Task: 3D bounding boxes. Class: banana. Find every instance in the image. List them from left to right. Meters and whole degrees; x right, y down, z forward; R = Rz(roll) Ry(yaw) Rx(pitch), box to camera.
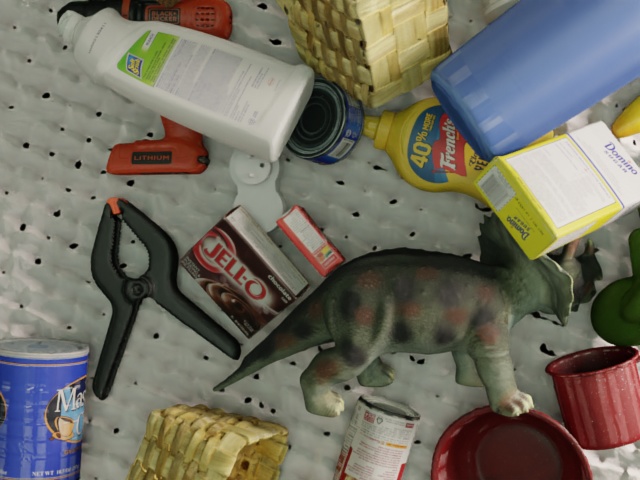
[{"bbox_3d":[0.359,-0.186,1.068,0.070,0.037,0.198,22,93,22],"label":"banana"}]

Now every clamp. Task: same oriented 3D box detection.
[{"bbox_3d":[-0.195,0.060,1.128,0.164,0.036,0.210,-24,87,5],"label":"clamp"}]

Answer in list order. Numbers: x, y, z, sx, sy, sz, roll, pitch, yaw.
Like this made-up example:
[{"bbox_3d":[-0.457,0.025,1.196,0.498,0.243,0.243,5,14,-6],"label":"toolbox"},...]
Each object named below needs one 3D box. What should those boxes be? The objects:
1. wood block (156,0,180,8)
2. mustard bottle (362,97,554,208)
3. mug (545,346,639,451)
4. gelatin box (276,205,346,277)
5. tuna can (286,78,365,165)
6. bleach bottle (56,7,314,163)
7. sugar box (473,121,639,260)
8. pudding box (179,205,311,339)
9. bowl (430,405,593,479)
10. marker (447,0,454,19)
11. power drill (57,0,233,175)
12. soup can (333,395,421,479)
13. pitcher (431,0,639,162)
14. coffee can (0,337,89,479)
[{"bbox_3d":[-0.180,-0.347,1.057,0.090,0.090,0.206,-33,72,16],"label":"wood block"},{"bbox_3d":[0.131,-0.092,1.080,0.191,0.058,0.096,16,89,5],"label":"mustard bottle"},{"bbox_3d":[0.289,0.154,1.062,0.117,0.093,0.081,-17,96,-21],"label":"mug"},{"bbox_3d":[-0.007,0.001,1.081,0.030,0.089,0.073,-40,87,2],"label":"gelatin box"},{"bbox_3d":[0.001,-0.121,1.085,0.086,0.033,0.086,-6,80,35],"label":"tuna can"},{"bbox_3d":[-0.138,-0.170,1.050,0.251,0.068,0.102,25,76,6],"label":"bleach bottle"},{"bbox_3d":[0.231,-0.049,0.998,0.093,0.175,0.048,57,135,16],"label":"sugar box"},{"bbox_3d":[-0.078,0.033,1.093,0.113,0.039,0.090,47,130,-2],"label":"pudding box"},{"bbox_3d":[0.196,0.235,1.073,0.162,0.055,0.162,4,101,20],"label":"bowl"},{"bbox_3d":[0.105,-0.282,1.097,0.020,0.020,0.121,-24,89,6],"label":"marker"},{"bbox_3d":[-0.184,-0.161,1.110,0.184,0.057,0.188,1,92,6],"label":"power drill"},{"bbox_3d":[0.057,0.217,1.092,0.068,0.068,0.102,18,93,5],"label":"soup can"},{"bbox_3d":[0.229,-0.178,0.999,0.243,0.145,0.149,-35,129,4],"label":"pitcher"},{"bbox_3d":[-0.296,0.178,1.109,0.103,0.102,0.140,4,92,5],"label":"coffee can"}]
